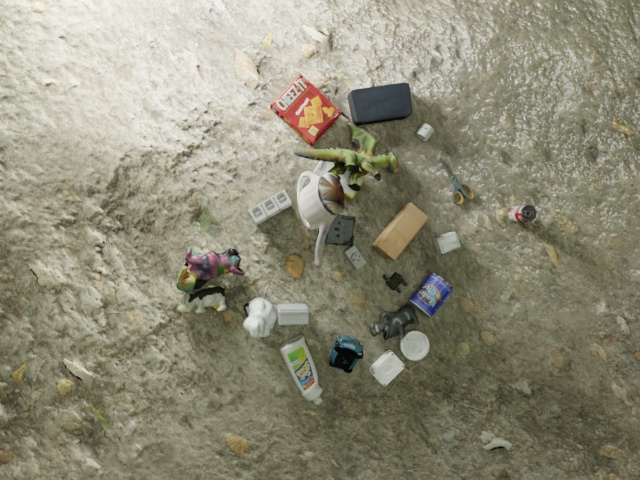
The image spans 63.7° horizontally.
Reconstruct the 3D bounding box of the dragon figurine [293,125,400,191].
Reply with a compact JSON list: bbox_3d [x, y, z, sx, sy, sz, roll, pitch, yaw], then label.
[{"bbox_3d":[0.116,-0.324,1.891,0.409,0.120,0.248,24,54,-11],"label":"dragon figurine"}]

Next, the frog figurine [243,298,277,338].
[{"bbox_3d":[-0.209,0.275,1.805,0.123,0.159,0.137,-6,91,-10],"label":"frog figurine"}]

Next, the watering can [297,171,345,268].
[{"bbox_3d":[0.006,-0.091,1.812,0.104,0.221,0.351,-5,74,-36],"label":"watering can"}]
